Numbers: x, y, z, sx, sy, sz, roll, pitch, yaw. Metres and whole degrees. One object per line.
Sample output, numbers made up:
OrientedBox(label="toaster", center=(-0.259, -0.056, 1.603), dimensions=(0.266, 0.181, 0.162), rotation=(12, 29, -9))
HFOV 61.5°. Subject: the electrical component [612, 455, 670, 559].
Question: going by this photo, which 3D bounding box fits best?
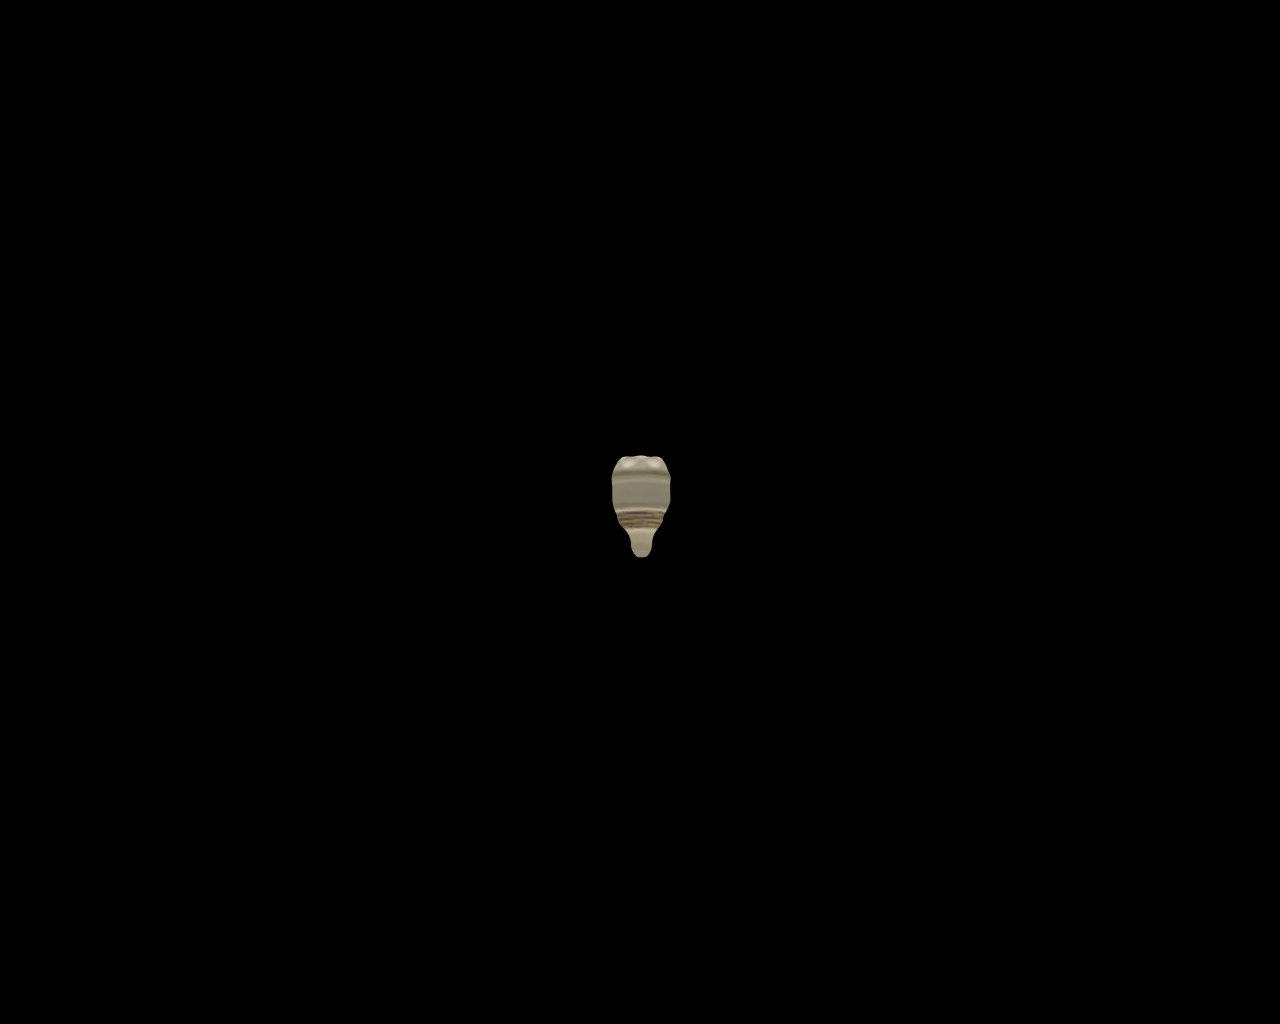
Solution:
OrientedBox(label="electrical component", center=(0.001, -0.003, 0.650), dimensions=(0.035, 0.061, 0.035), rotation=(0, -5, 0))
